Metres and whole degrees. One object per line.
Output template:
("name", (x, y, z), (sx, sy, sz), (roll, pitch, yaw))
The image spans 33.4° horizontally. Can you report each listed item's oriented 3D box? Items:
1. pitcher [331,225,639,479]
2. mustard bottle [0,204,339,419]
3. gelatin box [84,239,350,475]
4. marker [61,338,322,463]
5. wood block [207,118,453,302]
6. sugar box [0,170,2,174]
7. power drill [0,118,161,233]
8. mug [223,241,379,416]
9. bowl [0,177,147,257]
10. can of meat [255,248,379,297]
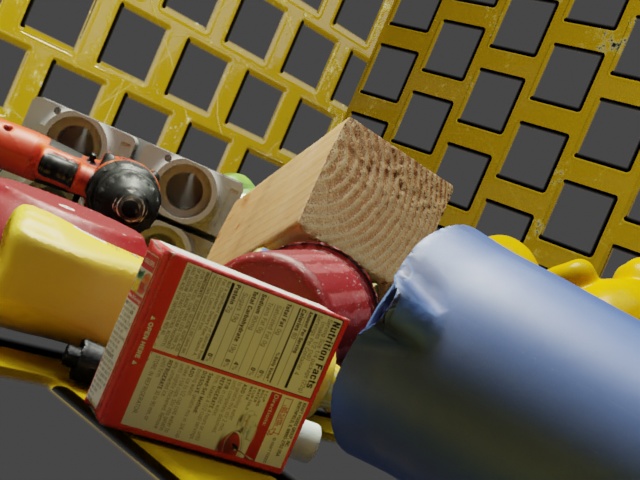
("pitcher", (0.139, 0.101, 0.500), (0.243, 0.145, 0.148), (28, 36, 32))
("mustard bottle", (-0.067, 0.044, 0.521), (0.191, 0.058, 0.096), (23, -8, -17))
("gelatin box", (-0.042, 0.049, 0.440), (0.089, 0.073, 0.030), (22, 1, -29))
("marker", (-0.056, 0.072, 0.474), (0.121, 0.020, 0.020), (23, 2, -17))
("wood block", (-0.006, 0.001, 0.777), (0.090, 0.090, 0.206), (32, -25, -15))
("sugar box", (-0.333, -0.072, 0.869), (0.093, 0.048, 0.176), (24, -2, 21))
("power drill", (-0.200, -0.055, 0.737), (0.187, 0.057, 0.184), (24, 0, -15))
("mug", (-0.013, 0.056, 0.609), (0.117, 0.093, 0.081), (55, 14, 11))
("bowl", (-0.155, 0.006, 0.621), (0.162, 0.055, 0.162), (23, 1, -1))
("can of meat", (-0.010, 0.054, 0.705), (0.084, 0.057, 0.102), (20, -23, 14))
